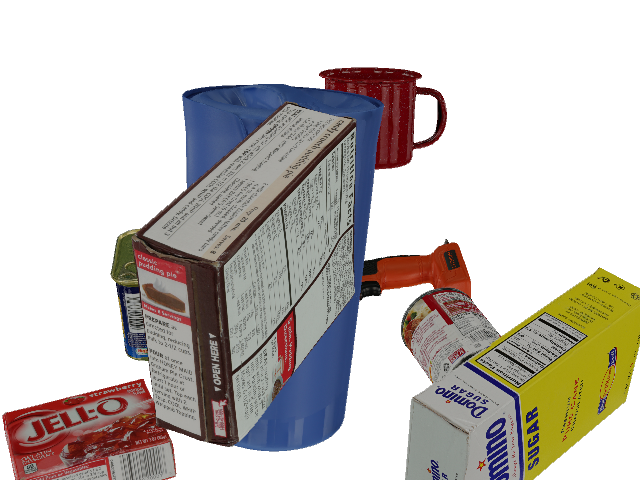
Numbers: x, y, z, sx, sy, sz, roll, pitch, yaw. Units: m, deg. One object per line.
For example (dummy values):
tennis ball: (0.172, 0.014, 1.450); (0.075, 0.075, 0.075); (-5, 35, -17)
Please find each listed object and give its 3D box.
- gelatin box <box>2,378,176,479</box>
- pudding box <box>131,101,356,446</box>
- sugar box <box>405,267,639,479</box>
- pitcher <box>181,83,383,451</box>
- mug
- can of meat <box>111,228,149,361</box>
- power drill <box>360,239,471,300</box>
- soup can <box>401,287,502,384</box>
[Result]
gelatin box: (-0.137, 0.119, 0.629); (0.089, 0.030, 0.073); (-12, 26, -18)
pudding box: (-0.024, 0.011, 0.416); (0.039, 0.090, 0.113); (14, 37, 21)
sugar box: (0.124, 0.094, 0.628); (0.048, 0.093, 0.175); (29, 44, 34)
pitcher: (-0.029, 0.012, 0.747); (0.148, 0.243, 0.145); (-10, 21, -39)
mug: (0.057, -0.112, 0.974); (0.117, 0.081, 0.093); (0, 16, -1)
can of meat: (-0.152, 0.048, 0.956); (0.057, 0.084, 0.102); (-4, 26, -4)
power drill: (0.075, 0.055, 1.230); (0.187, 0.057, 0.184); (-2, 28, -1)
soup can: (0.113, 0.090, 0.854); (0.068, 0.068, 0.102); (0, 25, -17)
